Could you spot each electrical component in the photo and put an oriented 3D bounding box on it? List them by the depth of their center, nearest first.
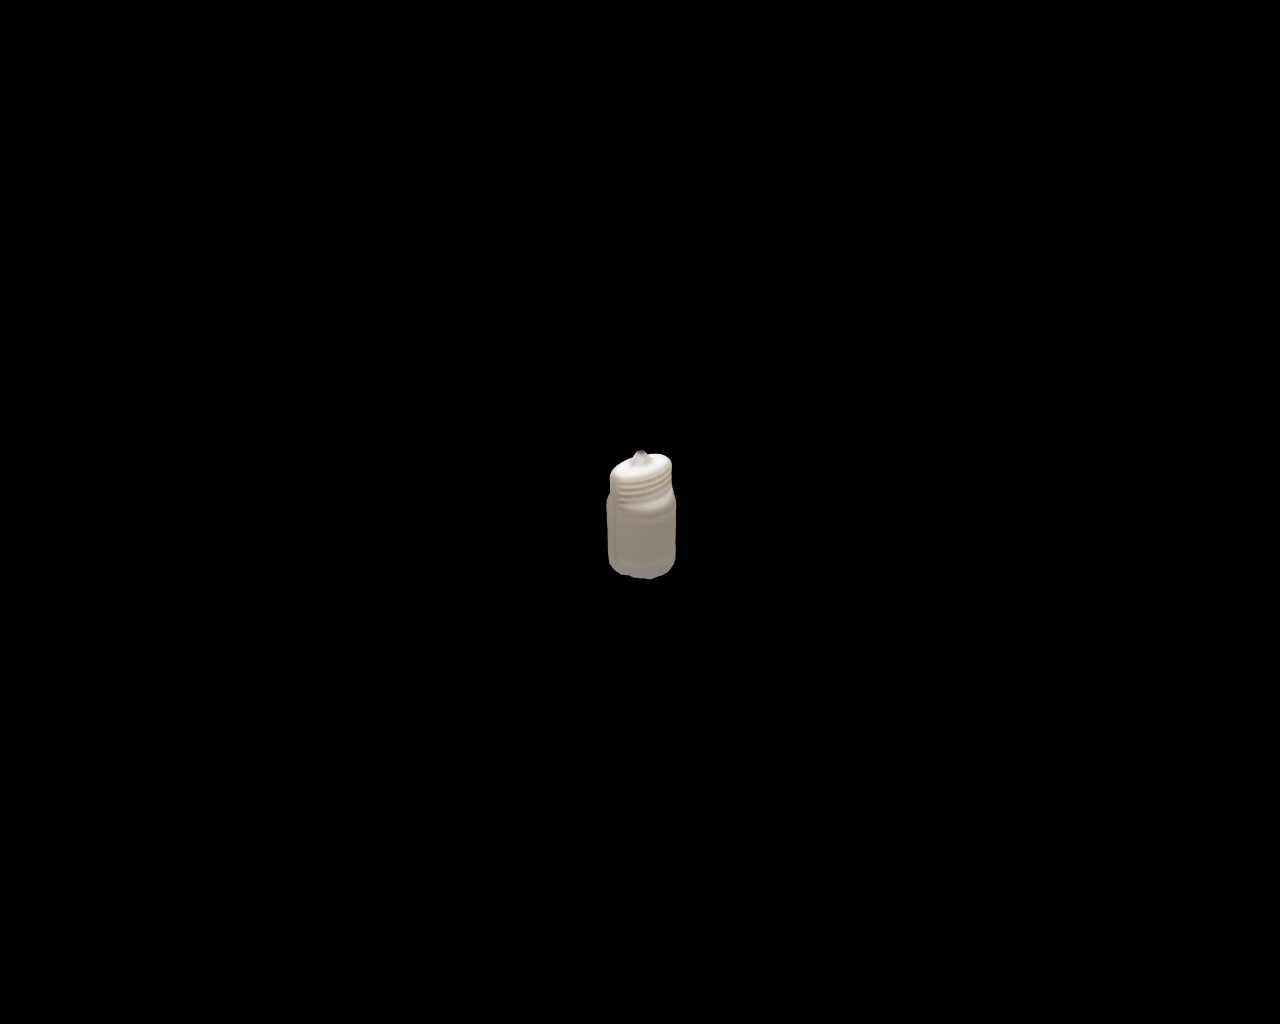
[{"bbox_3d":[0.001,-0.003,0.650,0.043,0.080,0.043,0,31,0],"label":"electrical component"}]
